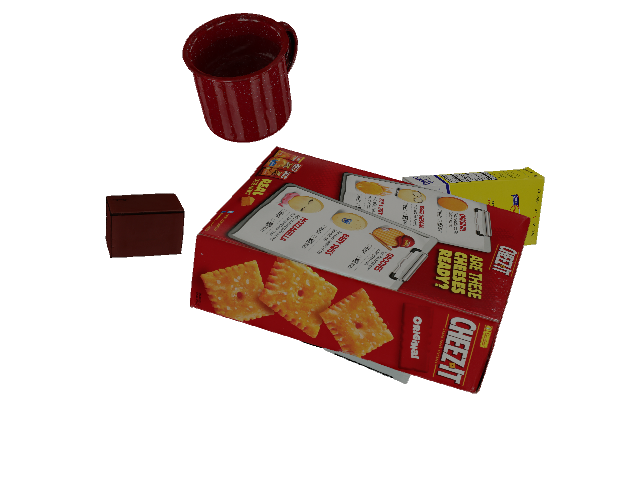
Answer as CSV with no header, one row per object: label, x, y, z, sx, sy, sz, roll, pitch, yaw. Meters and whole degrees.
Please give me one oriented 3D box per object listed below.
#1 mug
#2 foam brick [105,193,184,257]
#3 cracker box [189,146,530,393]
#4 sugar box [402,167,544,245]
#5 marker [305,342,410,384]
mug,-0.062,-0.150,0.958,0.093,0.081,0.117,27,58,28
foam brick,-0.188,-0.017,1.139,0.078,0.051,0.053,-3,24,-16
cracker box,0.034,0.016,0.788,0.214,0.072,0.164,17,31,11
sugar box,0.184,-0.035,1.305,0.176,0.093,0.048,-7,23,-21
marker,0.035,0.115,1.084,0.121,0.020,0.020,22,2,6
